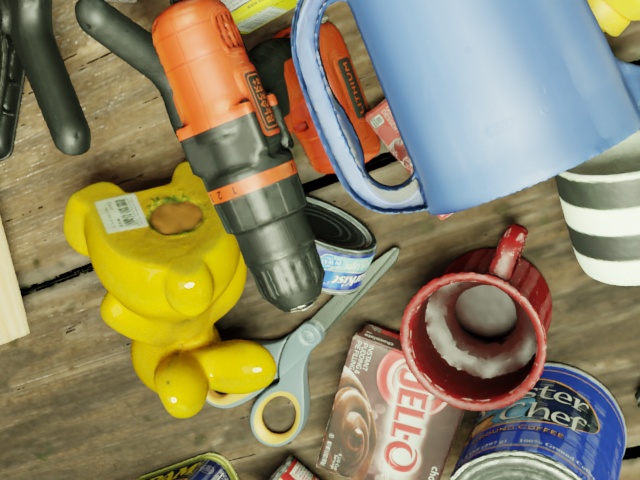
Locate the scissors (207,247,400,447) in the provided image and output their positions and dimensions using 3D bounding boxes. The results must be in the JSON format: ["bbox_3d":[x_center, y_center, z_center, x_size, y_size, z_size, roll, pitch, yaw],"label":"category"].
[{"bbox_3d":[-0.002,0.088,0.791,0.202,0.016,0.096,-29,96,25],"label":"scissors"}]

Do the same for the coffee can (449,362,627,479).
[{"bbox_3d":[0.141,0.152,0.689,0.103,0.140,0.103,6,108,18],"label":"coffee can"}]

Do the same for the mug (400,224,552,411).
[{"bbox_3d":[0.111,0.043,0.700,0.093,0.081,0.117,19,111,14],"label":"mug"}]

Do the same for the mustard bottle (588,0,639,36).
[{"bbox_3d":[0.208,-0.186,0.609,0.096,0.058,0.192,42,115,1],"label":"mustard bottle"}]

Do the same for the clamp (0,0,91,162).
[{"bbox_3d":[-0.209,-0.153,0.755,0.165,0.036,0.210,13,108,51],"label":"clamp"}]

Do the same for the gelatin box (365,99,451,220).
[{"bbox_3d":[0.085,-0.070,0.703,0.073,0.030,0.089,-36,92,25],"label":"gelatin box"}]

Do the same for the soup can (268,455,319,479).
[{"bbox_3d":[-0.006,0.221,0.804,0.102,0.068,0.069,40,115,4],"label":"soup can"}]

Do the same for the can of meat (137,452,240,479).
[{"bbox_3d":[-0.121,0.219,0.836,0.102,0.083,0.057,-23,97,25],"label":"can of meat"}]

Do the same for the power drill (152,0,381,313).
[{"bbox_3d":[-0.019,-0.062,0.658,0.057,0.187,0.184,-17,98,22],"label":"power drill"}]

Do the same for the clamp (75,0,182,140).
[{"bbox_3d":[-0.091,-0.109,0.713,0.039,0.120,0.171,-18,103,45],"label":"clamp"}]

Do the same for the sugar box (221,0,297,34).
[{"bbox_3d":[-0.055,-0.232,0.687,0.093,0.048,0.176,-24,85,24],"label":"sugar box"}]

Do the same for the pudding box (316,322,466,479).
[{"bbox_3d":[0.056,0.126,0.768,0.090,0.039,0.113,20,111,13],"label":"pudding box"}]

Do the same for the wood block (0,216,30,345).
[{"bbox_3d":[-0.306,-0.014,0.819,0.091,0.090,0.206,1,107,43],"label":"wood block"}]

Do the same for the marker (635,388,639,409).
[{"bbox_3d":[0.238,0.061,0.693,0.020,0.020,0.121,26,112,11],"label":"marker"}]

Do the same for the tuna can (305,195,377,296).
[{"bbox_3d":[-0.005,0.001,0.727,0.086,0.086,0.034,27,111,10],"label":"tuna can"}]

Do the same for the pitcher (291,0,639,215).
[{"bbox_3d":[0.065,-0.140,0.601,0.145,0.149,0.243,-18,99,54],"label":"pitcher"}]
